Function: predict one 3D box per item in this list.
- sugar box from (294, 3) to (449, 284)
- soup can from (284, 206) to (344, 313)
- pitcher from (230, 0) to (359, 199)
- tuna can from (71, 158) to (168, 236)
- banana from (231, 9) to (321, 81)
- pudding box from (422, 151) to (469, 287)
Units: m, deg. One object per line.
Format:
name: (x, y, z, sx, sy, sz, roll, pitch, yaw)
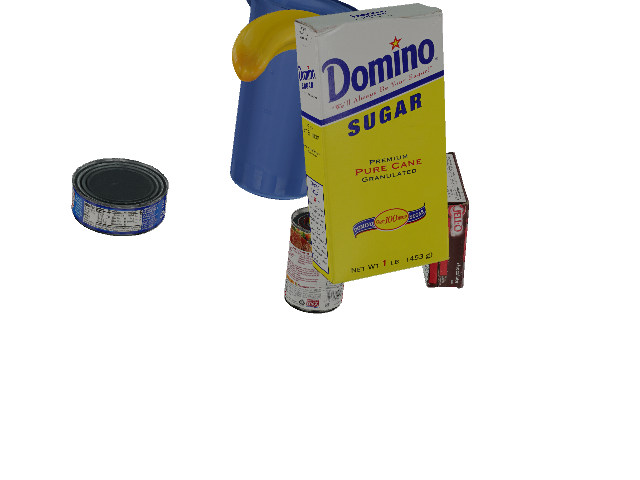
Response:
sugar box: (0.037, -0.065, 0.723, 0.093, 0.176, 0.048, -12, 24, -19)
soup can: (-0.003, 0.022, 1.193, 0.068, 0.102, 0.068, 5, 27, -3)
pitcher: (-0.030, -0.173, 1.294, 0.144, 0.243, 0.149, 6, 24, -15)
tuna can: (-0.181, -0.039, 0.964, 0.086, 0.034, 0.086, 7, 32, -5)
banana: (-0.030, -0.184, 0.983, 0.070, 0.037, 0.197, 38, 32, 20)
pudding box: (0.114, -0.021, 1.006, 0.039, 0.090, 0.113, -1, 29, -3)
